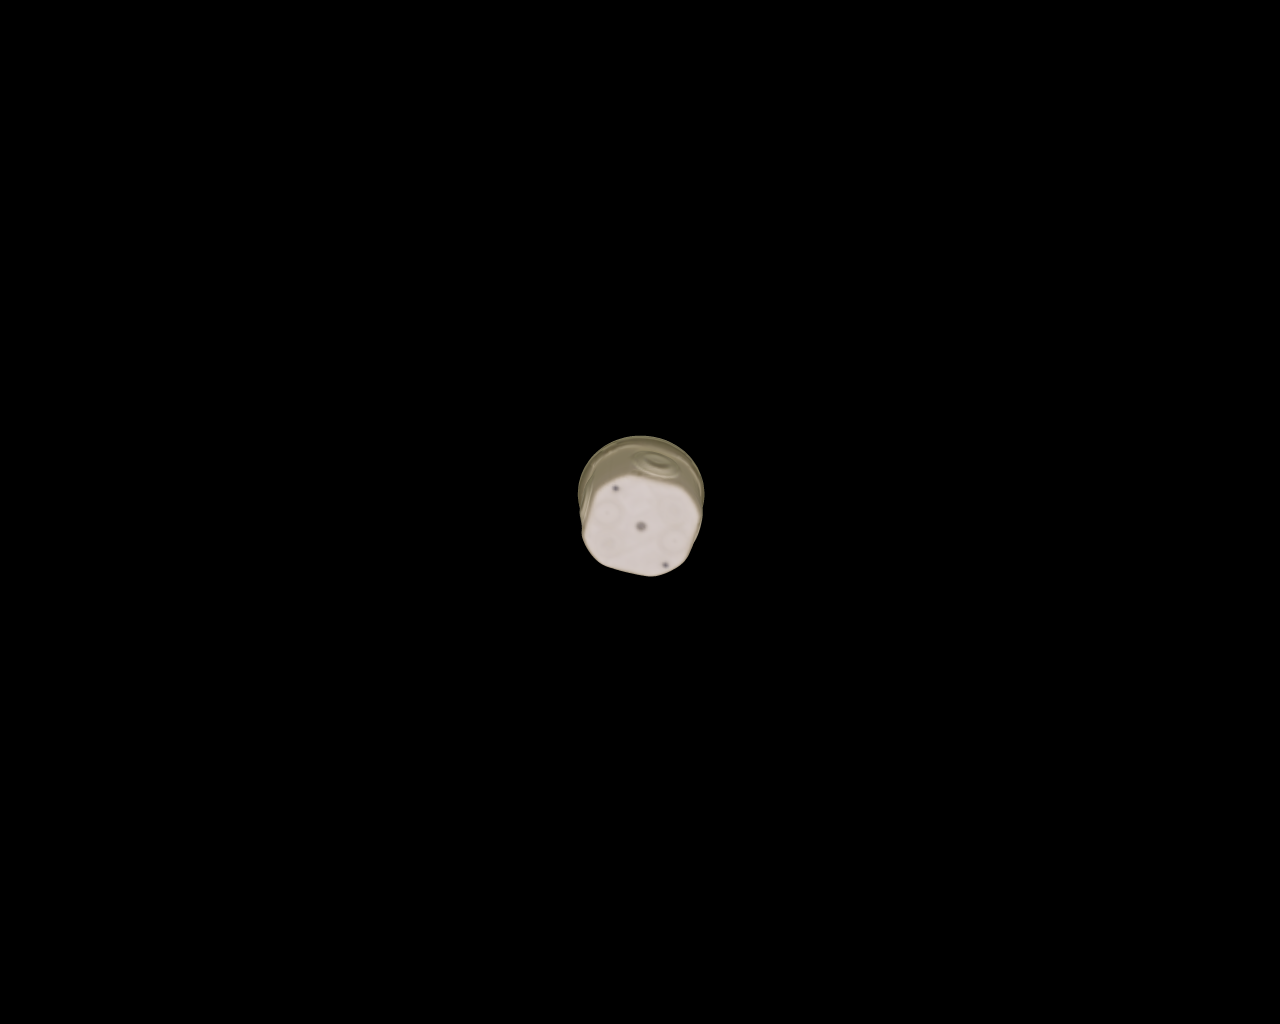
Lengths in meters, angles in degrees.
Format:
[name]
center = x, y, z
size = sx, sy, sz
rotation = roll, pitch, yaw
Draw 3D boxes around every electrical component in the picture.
[electrical component]
center = 0.001, -0.003, 0.650
size = 0.080, 0.080, 0.051
rotation = 0, 27, 0
